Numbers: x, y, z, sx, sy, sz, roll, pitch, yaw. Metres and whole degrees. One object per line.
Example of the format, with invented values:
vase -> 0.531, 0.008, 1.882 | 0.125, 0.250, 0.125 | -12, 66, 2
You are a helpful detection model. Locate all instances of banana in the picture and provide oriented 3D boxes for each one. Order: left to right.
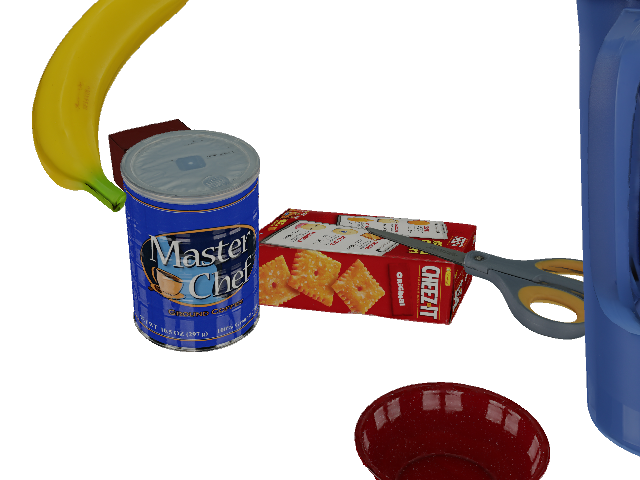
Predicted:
banana -> -0.125, -0.098, 0.627 | 0.069, 0.197, 0.037 | 16, -34, -7

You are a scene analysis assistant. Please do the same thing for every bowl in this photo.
bowl -> 0.108, 0.187, 0.897 | 0.162, 0.055, 0.162 | 0, 28, 0

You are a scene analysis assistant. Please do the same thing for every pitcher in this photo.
pitcher -> 0.185, -0.011, 0.528 | 0.149, 0.243, 0.145 | -4, 19, -3

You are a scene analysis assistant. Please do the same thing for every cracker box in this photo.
cracker box -> 0.042, 0.024, 1.094 | 0.214, 0.072, 0.164 | 6, 15, 15

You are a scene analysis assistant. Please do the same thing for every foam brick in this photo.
foam brick -> -0.165, -0.083, 1.063 | 0.078, 0.053, 0.051 | -17, 31, -22

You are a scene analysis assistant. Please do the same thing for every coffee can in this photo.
coffee can -> -0.097, 0.000, 0.823 | 0.103, 0.140, 0.103 | 1, 33, -1

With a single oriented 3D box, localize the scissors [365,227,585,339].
scissors -> 0.113, 0.027, 0.746 | 0.202, 0.016, 0.096 | 9, 31, 19
